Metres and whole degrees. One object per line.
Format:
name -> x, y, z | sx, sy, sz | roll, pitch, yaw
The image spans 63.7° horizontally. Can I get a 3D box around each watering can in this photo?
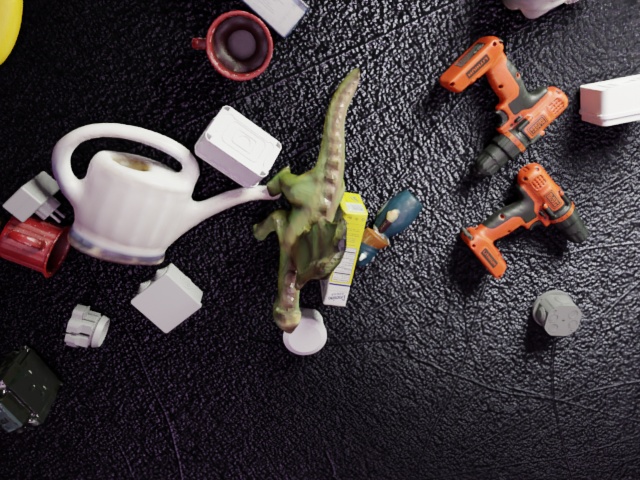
watering can -> -0.254, -0.054, 0.832 | 0.346, 0.106, 0.221 | 19, 111, -22

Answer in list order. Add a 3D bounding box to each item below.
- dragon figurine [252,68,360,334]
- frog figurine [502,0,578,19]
dragon figurine -> 0.002, -0.039, 0.767 | 0.122, 0.247, 0.403 | 11, 115, -24
frog figurine -> 0.346, -0.375, 0.740 | 0.159, 0.125, 0.135 | 19, 144, -22
